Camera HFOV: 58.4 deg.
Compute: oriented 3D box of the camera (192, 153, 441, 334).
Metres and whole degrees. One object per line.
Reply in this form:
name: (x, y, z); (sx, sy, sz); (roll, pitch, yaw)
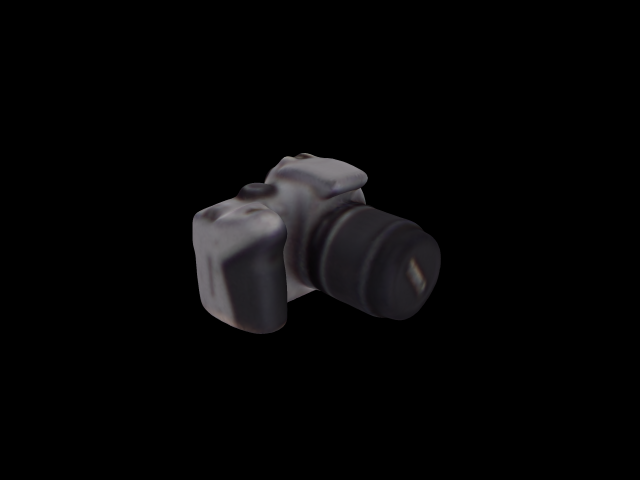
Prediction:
camera: (0.004, 0.001, 0.400); (0.143, 0.101, 0.136); (-21, 31, -40)
